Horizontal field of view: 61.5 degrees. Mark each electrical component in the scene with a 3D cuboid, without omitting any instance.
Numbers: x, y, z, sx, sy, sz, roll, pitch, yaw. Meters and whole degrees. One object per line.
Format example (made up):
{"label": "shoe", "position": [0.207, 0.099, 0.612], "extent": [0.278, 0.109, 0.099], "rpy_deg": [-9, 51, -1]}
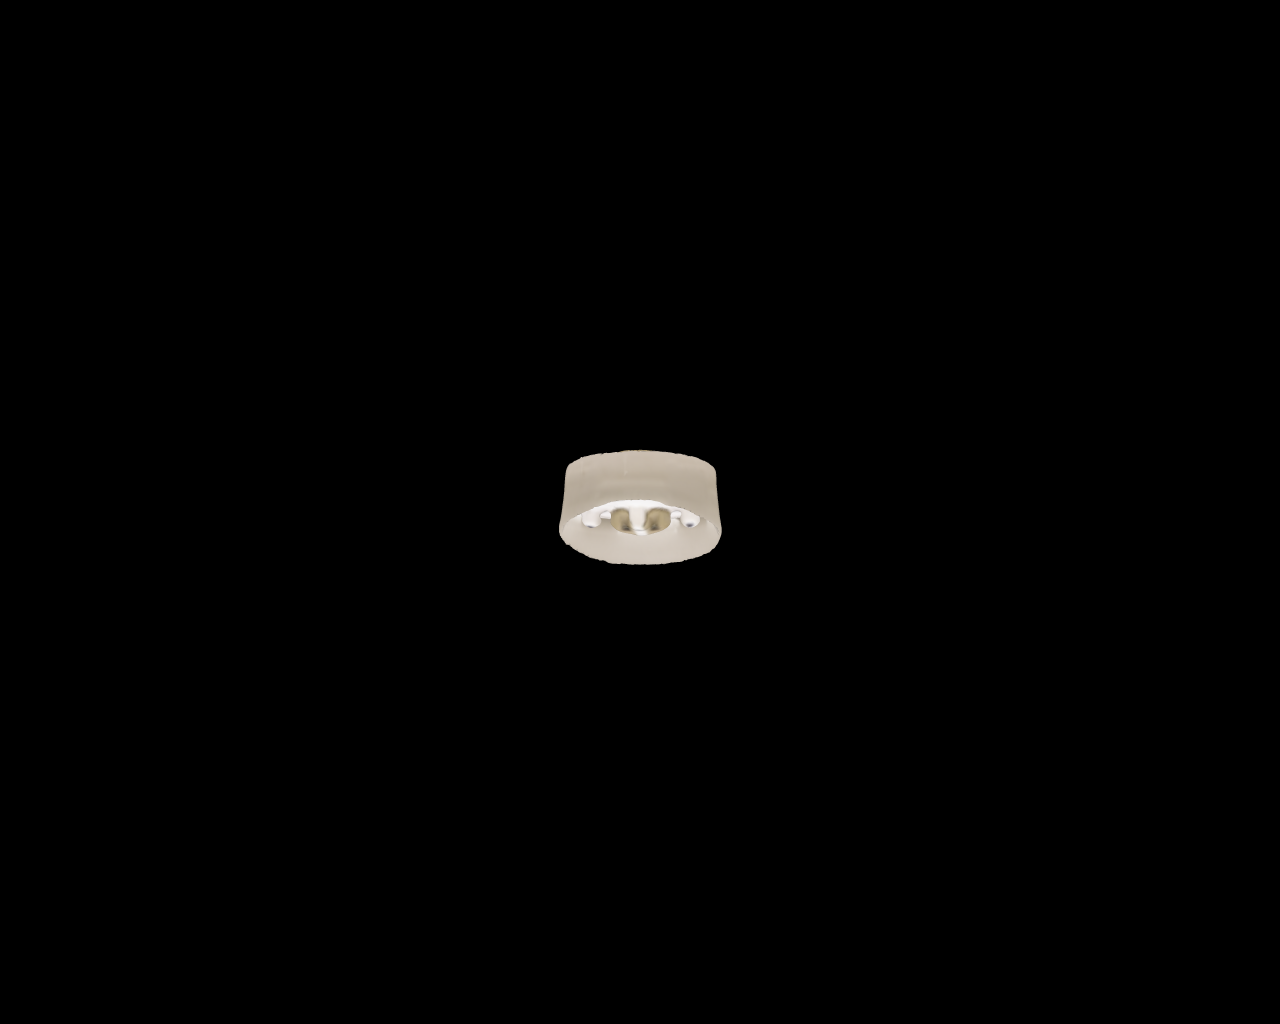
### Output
{"label": "electrical component", "position": [0.001, -0.003, 0.650], "extent": [0.099, 0.064, 0.099], "rpy_deg": [0, -10, 0]}
